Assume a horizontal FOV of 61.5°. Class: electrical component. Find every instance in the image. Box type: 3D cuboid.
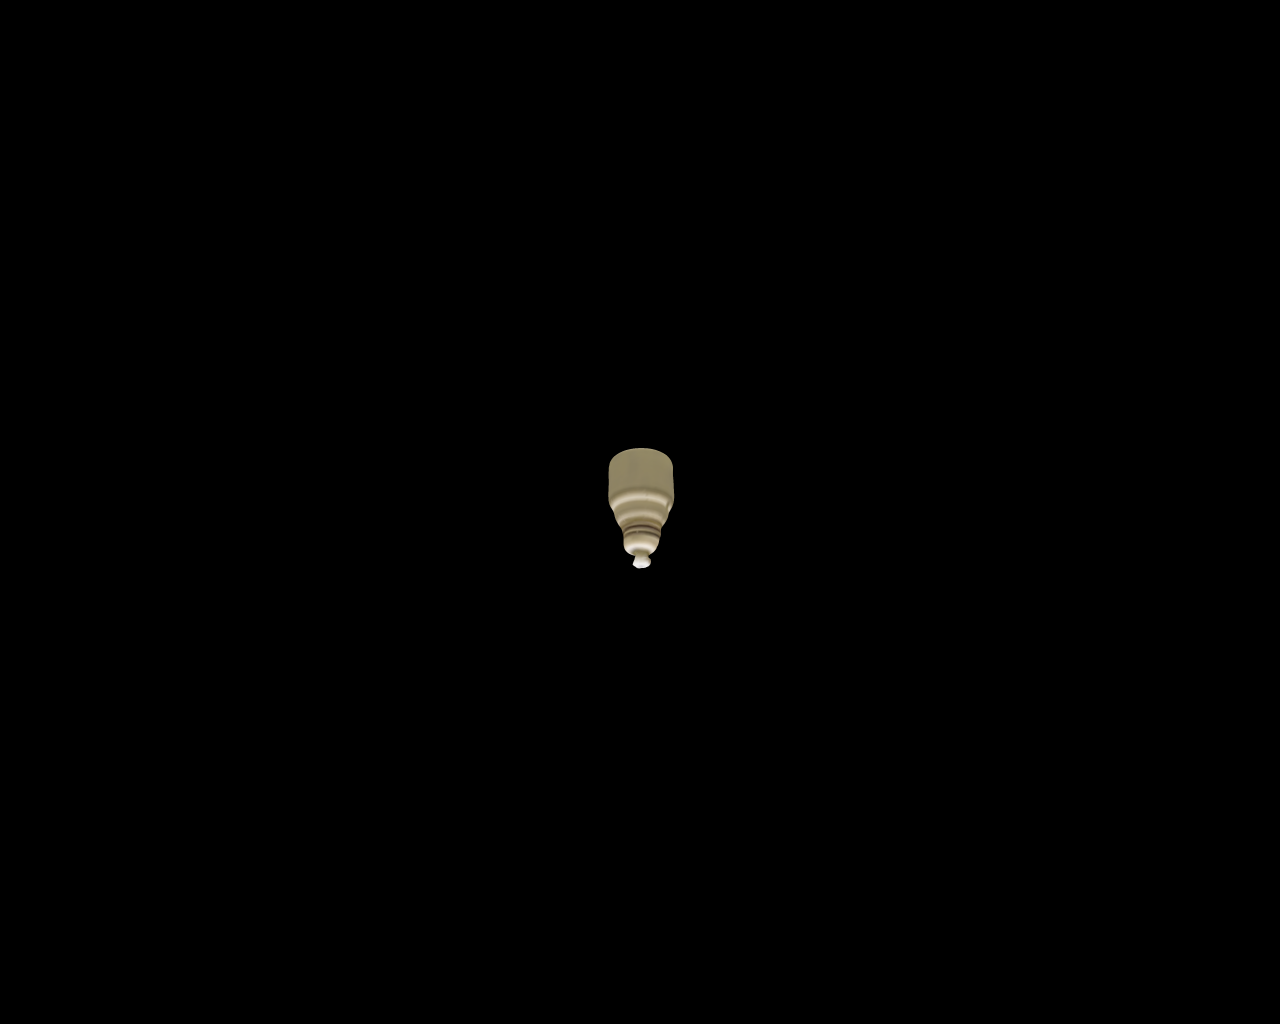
[{"bbox_3d":[0.001,-0.003,0.650,0.040,0.078,0.040,0,-27,0],"label":"electrical component"}]
